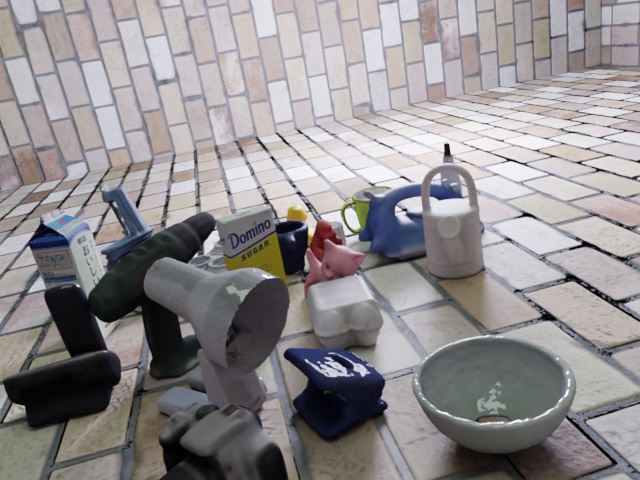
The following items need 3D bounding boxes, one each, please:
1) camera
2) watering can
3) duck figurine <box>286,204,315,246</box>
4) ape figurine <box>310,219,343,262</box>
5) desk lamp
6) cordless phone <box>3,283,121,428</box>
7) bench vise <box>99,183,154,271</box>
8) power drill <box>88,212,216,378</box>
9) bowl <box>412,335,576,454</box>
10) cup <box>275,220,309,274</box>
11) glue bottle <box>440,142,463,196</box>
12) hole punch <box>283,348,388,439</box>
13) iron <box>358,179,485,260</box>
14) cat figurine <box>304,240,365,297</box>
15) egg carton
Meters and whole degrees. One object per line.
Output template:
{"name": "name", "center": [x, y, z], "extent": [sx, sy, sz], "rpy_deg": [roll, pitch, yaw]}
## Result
{"name": "camera", "center": [-0.125, 0.234, 0.581], "extent": [0.142, 0.101, 0.137], "rpy_deg": [8, 27, 41]}
{"name": "watering can", "center": [0.230, -0.036, 0.997], "extent": [0.101, 0.194, 0.172], "rpy_deg": [-12, 20, -5]}
{"name": "duck figurine", "center": [-0.049, -0.036, 1.287], "extent": [0.077, 0.086, 0.104], "rpy_deg": [-12, 20, -5]}
{"name": "ape figurine", "center": [0.010, 0.004, 1.143], "extent": [0.078, 0.092, 0.076], "rpy_deg": [-21, 23, -26]}
{"name": "desk lamp", "center": [-0.131, 0.126, 0.709], "extent": [0.202, 0.214, 0.118], "rpy_deg": [4, 25, 34]}
{"name": "cordless phone", "center": [-0.369, 0.151, 0.797], "extent": [0.148, 0.185, 0.094], "rpy_deg": [-16, 21, -14]}
{"name": "bench vise", "center": [-0.377, -0.021, 1.212], "extent": [0.207, 0.220, 0.121], "rpy_deg": [-7, 20, 8]}
{"name": "power drill", "center": [-0.226, 0.088, 0.863], "extent": [0.075, 0.209, 0.230], "rpy_deg": [6, 26, 37]}
{"name": "bowl", "center": [0.187, 0.176, 0.620], "extent": [0.167, 0.075, 0.167], "rpy_deg": [-9, 20, 4]}
{"name": "cup", "center": [-0.058, 0.022, 1.124], "extent": [0.092, 0.095, 0.117], "rpy_deg": [-14, 21, -9]}
{"name": "glue bottle", "center": [0.283, -0.128, 1.247], "extent": [0.037, 0.173, 0.078], "rpy_deg": [-11, 20, -2]}
{"name": "hole punch", "center": [0.018, 0.168, 0.701], "extent": [0.101, 0.091, 0.108], "rpy_deg": [-21, 23, -26]}
{"name": "iron", "center": [0.204, -0.055, 1.137], "extent": [0.258, 0.141, 0.118], "rpy_deg": [-14, 21, -10]}
{"name": "cat figurine", "center": [0.020, 0.048, 0.984], "extent": [0.067, 0.118, 0.127], "rpy_deg": [-26, 25, -36]}
{"name": "egg carton", "center": [0.037, 0.110, 0.879], "extent": [0.107, 0.069, 0.150], "rpy_deg": [-12, 20, -6]}
